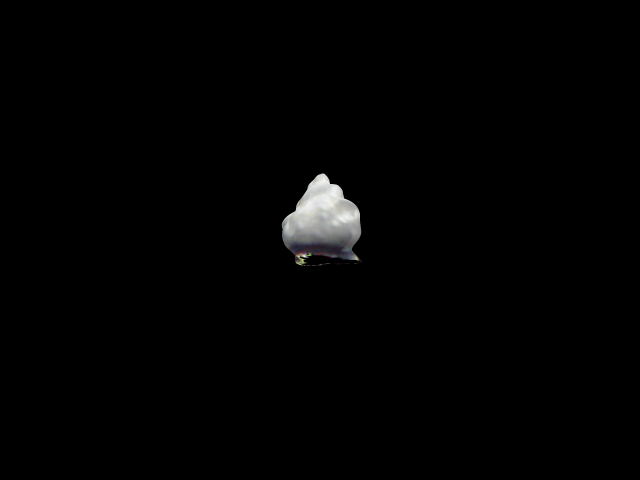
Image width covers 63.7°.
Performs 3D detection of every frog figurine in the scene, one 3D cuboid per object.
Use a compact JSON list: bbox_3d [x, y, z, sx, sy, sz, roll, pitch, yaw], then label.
[{"bbox_3d":[0.003,-0.043,0.850,0.136,0.162,0.122,-13,-21,38],"label":"frog figurine"}]
